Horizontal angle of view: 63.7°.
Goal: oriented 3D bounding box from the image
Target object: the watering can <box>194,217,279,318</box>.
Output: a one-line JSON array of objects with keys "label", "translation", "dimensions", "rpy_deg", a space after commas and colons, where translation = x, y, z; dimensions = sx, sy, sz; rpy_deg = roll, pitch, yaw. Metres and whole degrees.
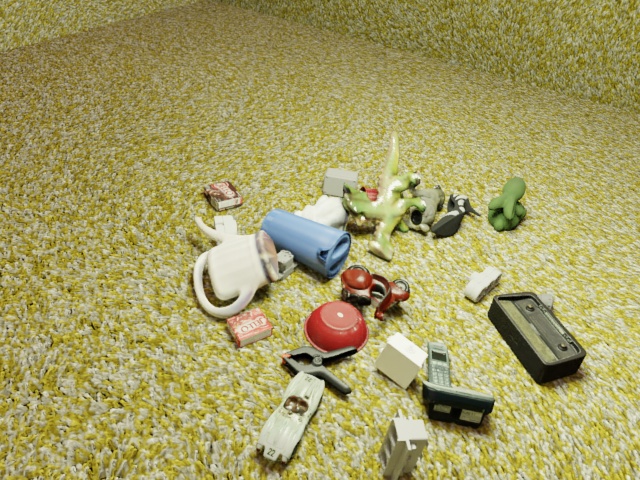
[{"label": "watering can", "translation": [-0.226, 0.038, 1.337], "dimensions": [0.224, 0.102, 0.356], "rpy_deg": [-19, 51, 2]}]

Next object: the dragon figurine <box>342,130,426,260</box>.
[{"label": "dragon figurine", "translation": [0.178, -0.139, 1.551], "dimensions": [0.243, 0.120, 0.415], "rpy_deg": [-5, 75, -29]}]

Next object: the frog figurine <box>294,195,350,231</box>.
[{"label": "frog figurine", "translation": [0.005, -0.078, 1.552], "dimensions": [0.159, 0.120, 0.141], "rpy_deg": [15, 56, -9]}]
